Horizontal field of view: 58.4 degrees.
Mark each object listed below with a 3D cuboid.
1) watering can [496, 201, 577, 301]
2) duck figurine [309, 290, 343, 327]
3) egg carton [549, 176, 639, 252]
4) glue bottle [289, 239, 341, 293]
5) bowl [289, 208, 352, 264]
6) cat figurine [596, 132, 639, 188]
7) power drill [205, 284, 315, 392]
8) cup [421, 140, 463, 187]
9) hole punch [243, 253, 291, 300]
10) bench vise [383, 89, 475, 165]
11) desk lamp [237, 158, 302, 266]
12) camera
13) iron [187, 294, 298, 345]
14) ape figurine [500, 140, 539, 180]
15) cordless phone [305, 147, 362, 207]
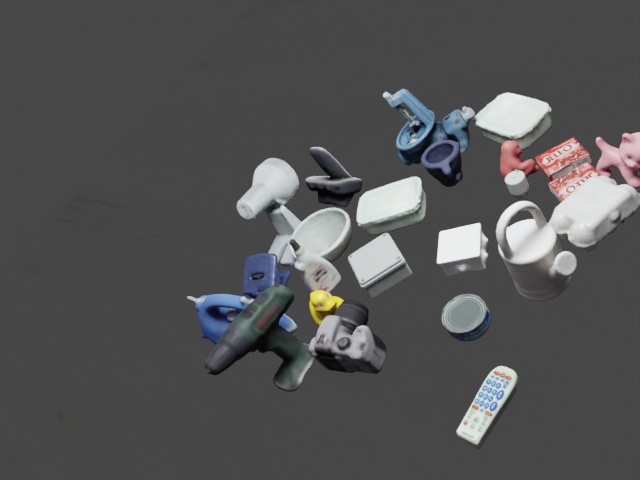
[{"bbox_3d":[0.368,0.013,0.988,0.172,0.195,0.101,12,59,46],"label":"watering can"},{"bbox_3d":[0.009,0.142,1.243,0.104,0.086,0.077,15,61,47],"label":"duck figurine"},{"bbox_3d":[0.502,-0.050,1.048,0.150,0.070,0.107,-41,36,-4],"label":"egg carton"},{"bbox_3d":[-0.021,0.057,1.285,0.078,0.174,0.037,-48,37,-13],"label":"glue bottle"},{"bbox_3d":[0.013,0.005,1.396,0.167,0.075,0.167,-23,39,20],"label":"bowl"},{"bbox_3d":[0.575,-0.164,1.069,0.067,0.118,0.127,-46,37,-11],"label":"cat figurine"},{"bbox_3d":[-0.106,0.215,1.157,0.075,0.209,0.230,5,54,43],"label":"power drill"},{"bbox_3d":[0.295,-0.162,1.322,0.091,0.095,0.117,-27,38,15],"label":"cup"},{"bbox_3d":[-0.139,0.095,1.412,0.108,0.091,0.101,-10,45,33],"label":"hole punch"},{"bbox_3d":[0.258,-0.298,1.392,0.207,0.220,0.121,-28,38,13],"label":"bench vise"},{"bbox_3d":[-0.116,-0.073,1.469,0.117,0.214,0.203,-5,47,36],"label":"desk lamp"},{"bbox_3d":[0.058,0.184,1.143,0.142,0.101,0.137,-4,48,37],"label":"camera"},{"bbox_3d":[-0.188,0.169,1.332,0.257,0.142,0.119,-7,46,35],"label":"iron"},{"bbox_3d":[0.419,-0.176,1.234,0.076,0.092,0.077,-29,37,12],"label":"ape figurine"},{"bbox_3d":[0.012,-0.182,1.503,0.147,0.186,0.094,7,55,44],"label":"cordless phone"}]
